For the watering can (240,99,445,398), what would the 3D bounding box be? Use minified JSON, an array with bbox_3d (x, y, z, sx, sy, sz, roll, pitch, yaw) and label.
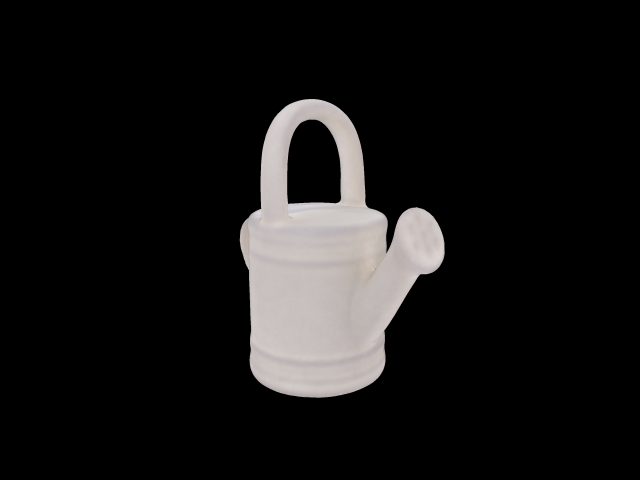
[{"bbox_3d":[0.005,0.001,0.402,0.172,0.194,0.101,5,14,22],"label":"watering can"}]
